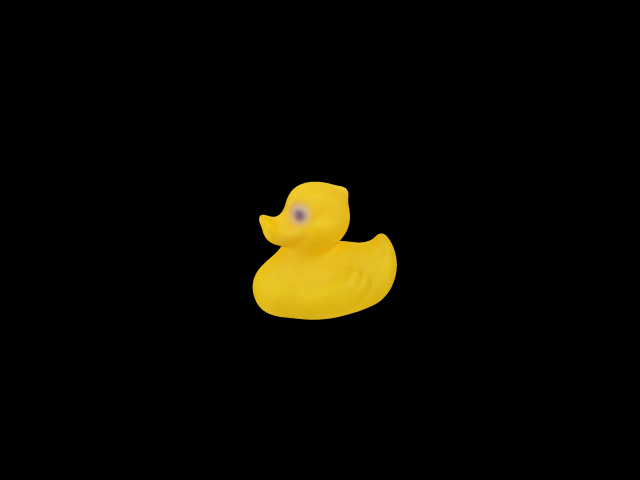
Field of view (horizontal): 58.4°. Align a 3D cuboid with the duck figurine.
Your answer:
[{"bbox_3d":[0.004,0.001,0.400,0.105,0.086,0.077,-6,24,-14],"label":"duck figurine"}]
